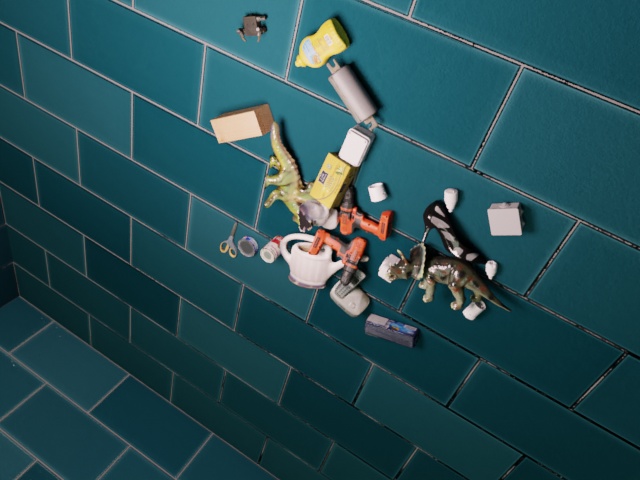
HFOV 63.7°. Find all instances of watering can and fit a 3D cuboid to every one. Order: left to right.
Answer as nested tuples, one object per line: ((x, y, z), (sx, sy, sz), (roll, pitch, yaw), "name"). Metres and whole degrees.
((0.004, 0.094, 1.962), (0.348, 0.106, 0.219), (17, 124, 13), "watering can")

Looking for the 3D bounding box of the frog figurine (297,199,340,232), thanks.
((0.006, -0.091, 1.817), (0.124, 0.160, 0.135), (63, 153, 17), "frog figurine")

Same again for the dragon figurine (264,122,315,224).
((-0.077, -0.213, 1.842), (0.243, 0.125, 0.400), (12, 128, 5), "dragon figurine")
